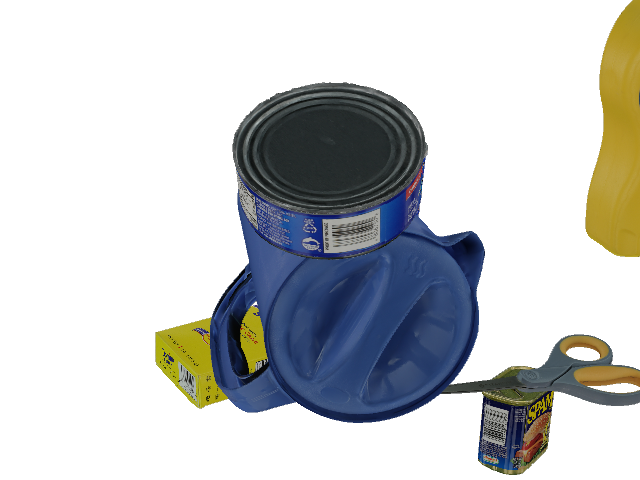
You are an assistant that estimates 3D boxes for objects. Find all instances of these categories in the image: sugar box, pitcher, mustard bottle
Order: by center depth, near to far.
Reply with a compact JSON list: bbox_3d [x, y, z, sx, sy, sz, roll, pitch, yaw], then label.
[{"bbox_3d":[0.208,-0.088,0.621,0.096,0.192,0.058,-12,29,-16],"label":"mustard bottle"},{"bbox_3d":[0.001,0.014,0.743,0.149,0.145,0.243,5,22,-15],"label":"pitcher"},{"bbox_3d":[-0.067,0.107,1.074,0.175,0.048,0.093,-17,33,-30],"label":"sugar box"}]

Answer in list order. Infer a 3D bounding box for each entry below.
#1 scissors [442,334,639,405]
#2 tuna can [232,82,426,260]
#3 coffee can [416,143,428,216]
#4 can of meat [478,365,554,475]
[{"bbox_3d":[0.178,0.107,0.901,0.201,0.016,0.096,5,29,-7],"label":"scissors"},{"bbox_3d":[0.004,-0.032,0.484,0.086,0.086,0.034,0,-43,3],"label":"tuna can"},{"bbox_3d":[0.034,-0.020,0.923,0.103,0.140,0.103,4,20,-2],"label":"coffee can"},{"bbox_3d":[0.207,0.189,1.123,0.058,0.084,0.101,12,17,31],"label":"can of meat"}]
